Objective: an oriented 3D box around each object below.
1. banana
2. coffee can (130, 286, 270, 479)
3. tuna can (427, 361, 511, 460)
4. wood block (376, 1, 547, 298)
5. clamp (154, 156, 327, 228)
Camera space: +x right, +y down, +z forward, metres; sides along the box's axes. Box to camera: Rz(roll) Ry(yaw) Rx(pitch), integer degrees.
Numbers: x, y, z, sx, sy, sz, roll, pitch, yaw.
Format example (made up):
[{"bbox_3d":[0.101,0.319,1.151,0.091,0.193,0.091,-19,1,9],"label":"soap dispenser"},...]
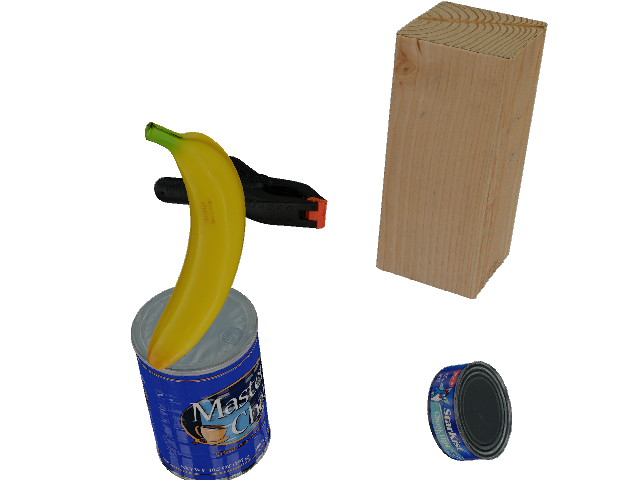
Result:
[{"bbox_3d":[-0.086,0.003,0.734,0.069,0.198,0.037,-3,32,-13],"label":"banana"},{"bbox_3d":[-0.098,0.121,0.901,0.103,0.140,0.103,-2,40,2],"label":"coffee can"},{"bbox_3d":[0.132,0.151,0.942,0.034,0.086,0.085,-14,-10,41],"label":"tuna can"},{"bbox_3d":[0.109,-0.071,0.847,0.091,0.206,0.090,18,35,23],"label":"wood block"},{"bbox_3d":[-0.074,-0.044,1.036,0.172,0.039,0.120,19,32,40],"label":"clamp"}]
